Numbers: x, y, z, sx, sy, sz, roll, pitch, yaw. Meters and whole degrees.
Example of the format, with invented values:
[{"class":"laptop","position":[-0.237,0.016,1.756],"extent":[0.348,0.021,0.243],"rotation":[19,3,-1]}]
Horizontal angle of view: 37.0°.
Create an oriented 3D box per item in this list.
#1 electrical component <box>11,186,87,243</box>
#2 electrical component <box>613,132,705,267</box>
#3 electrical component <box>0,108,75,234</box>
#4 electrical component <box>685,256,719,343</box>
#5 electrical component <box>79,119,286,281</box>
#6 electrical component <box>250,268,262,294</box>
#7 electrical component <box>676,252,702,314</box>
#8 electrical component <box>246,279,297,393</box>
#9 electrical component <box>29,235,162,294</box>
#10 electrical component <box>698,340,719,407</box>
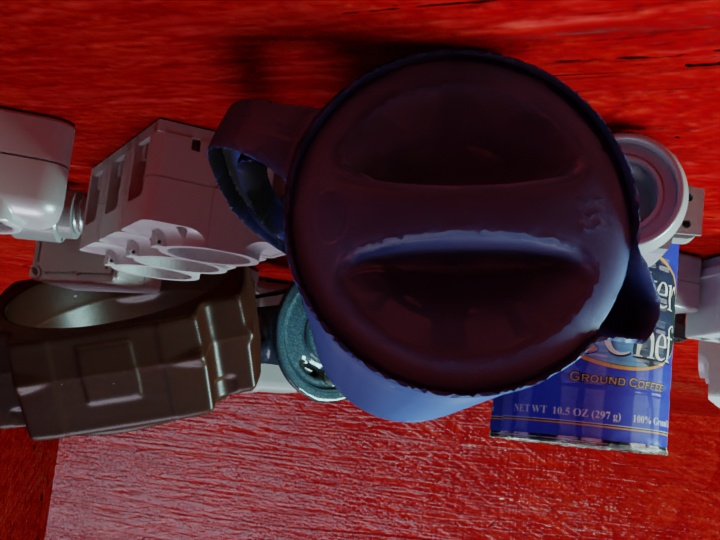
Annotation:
[{"class":"electrical component","position":[-0.202,-0.038,0.731],"extent":[0.078,0.040,0.040],"rotation":[6,171,2]},{"class":"electrical component","position":[0.121,-0.032,0.502],"extent":[0.078,0.058,0.057],"rotation":[5,174,9]},{"class":"electrical component","position":[-0.207,-0.054,0.578],"extent":[0.095,0.059,0.054],"rotation":[9,170,-18]},{"class":"electrical component","position":[0.294,0.023,0.726],"extent":[0.109,0.056,0.109],"rotation":[8,171,-11]},{"class":"electrical component","position":[-0.101,-0.033,0.629],"extent":[0.089,0.061,0.150],"rotation":[11,170,-26]},{"class":"electrical component","position":[-0.163,0.023,1.014],"extent":[0.121,0.063,0.078],"rotation":[5,171,11]},{"class":"electrical component","position":[0.197,0.027,0.755],"extent":[0.047,0.076,0.066],"rotation":[11,170,-26]},{"class":"electrical component","position":[-0.096,0.070,1.105],"extent":[0.057,0.113,0.078],"rotation":[6,171,-16]},{"class":"electrical component","position":[-0.181,-0.017,0.785],"extent":[0.096,0.061,0.061],"rotation":[1,170,27]},{"class":"electrical component","position":[0.322,0.070,0.894],"extent":[0.062,0.089,0.150],"rotation":[2,170,24]}]
